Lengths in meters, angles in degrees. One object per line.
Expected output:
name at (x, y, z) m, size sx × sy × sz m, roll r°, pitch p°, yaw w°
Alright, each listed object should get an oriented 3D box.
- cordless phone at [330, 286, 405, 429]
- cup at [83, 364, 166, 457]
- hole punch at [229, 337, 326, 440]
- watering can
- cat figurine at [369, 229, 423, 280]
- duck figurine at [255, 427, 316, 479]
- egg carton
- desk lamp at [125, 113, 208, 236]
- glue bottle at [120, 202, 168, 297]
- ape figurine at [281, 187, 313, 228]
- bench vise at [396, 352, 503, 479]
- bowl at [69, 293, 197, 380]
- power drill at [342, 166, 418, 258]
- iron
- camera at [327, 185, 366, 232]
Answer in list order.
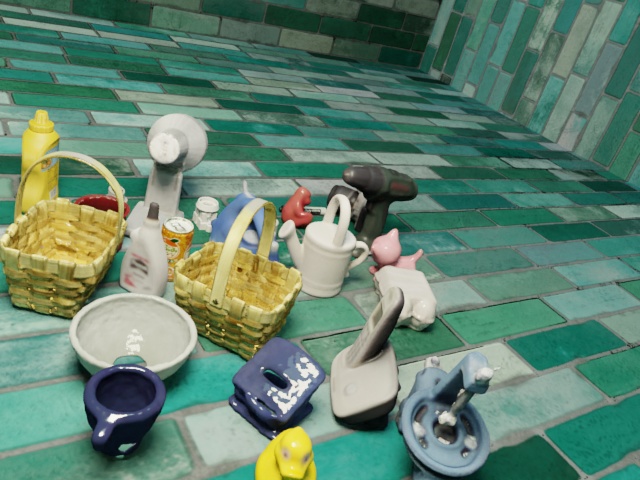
cordless phone at (0.081, 0.169, 0.842) m, size 0.094 × 0.185 × 0.147 m, roll 12°, pitch 28°, yaw -9°
cup at (-0.237, 0.218, 0.672) m, size 0.091 × 0.095 × 0.118 m, roll 16°, pitch 28°, yaw -2°
hole punch at (-0.059, 0.205, 0.798) m, size 0.108 × 0.091 × 0.101 m, roll 31°, pitch 31°, yaw 25°
watering can at (0.011, 0.005, 1.087) m, size 0.173 × 0.194 × 0.100 m, roll -5°, pitch 35°, yaw -35°
cat figurine at (0.154, 0.035, 1.196) m, size 0.128 × 0.118 × 0.067 m, roll 9°, pitch 29°, yaw -16°
duck figurine at (-0.035, 0.268, 0.705) m, size 0.077 × 0.086 × 0.104 m, roll 14°, pitch 28°, yaw -6°
egg carton at (0.165, 0.111, 1.117) m, size 0.107 × 0.069 × 0.150 m, roll 9°, pitch 29°, yaw -15°
desk lamp at (-0.302, -0.132, 1.136) m, size 0.118 × 0.213 × 0.203 m, roll 13°, pitch 28°, yaw -8°
glue bottle at (-0.280, 0.014, 0.929) m, size 0.078 × 0.173 × 0.037 m, roll 22°, pitch 28°, yaw 8°
ape figurine at (-0.046, -0.078, 1.313) m, size 0.076 × 0.092 × 0.077 m, roll 10°, pitch 29°, yaw -13°
bench vise at (0.160, 0.214, 0.768) m, size 0.122 × 0.220 × 0.207 m, roll 6°, pitch 30°, yaw -20°
bowl at (-0.260, 0.151, 0.800) m, size 0.167 × 0.075 × 0.167 m, roll 14°, pitch 28°, yaw -7°
power drill at (0.114, -0.069, 1.262) m, size 0.230 × 0.208 × 0.075 m, roll -10°, pitch 38°, yaw -41°
iron at (-0.119, 0.003, 1.075) m, size 0.119 × 0.141 × 0.257 m, roll -1°, pitch 33°, yaw -30°
camera at (0.097, -0.099, 1.422) m, size 0.136 × 0.101 × 0.143 m, roll 24°, pitch 29°, yaw 13°
